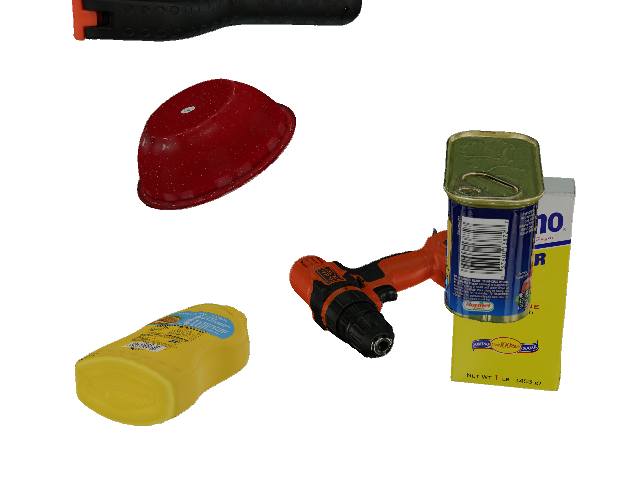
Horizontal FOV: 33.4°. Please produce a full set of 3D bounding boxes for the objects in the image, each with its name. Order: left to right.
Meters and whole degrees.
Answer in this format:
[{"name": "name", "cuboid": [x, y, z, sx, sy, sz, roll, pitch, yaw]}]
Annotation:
[{"name": "mustard bottle", "cuboid": [-0.115, 0.095, 0.908, 0.096, 0.058, 0.191, 5, 16, 24]}, {"name": "clamp", "cuboid": [-0.074, -0.151, 0.658, 0.171, 0.039, 0.120, -8, 22, -24]}, {"name": "bowl", "cuboid": [-0.106, -0.098, 0.965, 0.162, 0.055, 0.162, -20, 33, 13]}, {"name": "power drill", "cuboid": [0.081, 0.050, 1.087, 0.187, 0.057, 0.185, -12, 27, -22]}, {"name": "can of meat", "cuboid": [0.104, -0.009, 0.654, 0.057, 0.084, 0.102, 3, 28, 7]}, {"name": "sugar box", "cuboid": [0.158, 0.035, 0.885, 0.093, 0.176, 0.048, 3, 23, 12]}]
